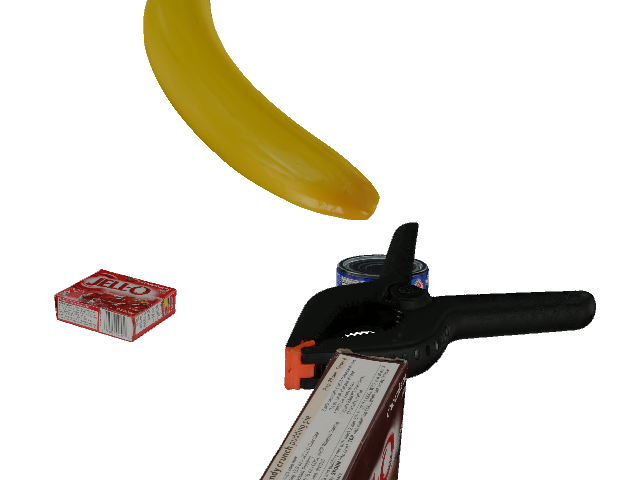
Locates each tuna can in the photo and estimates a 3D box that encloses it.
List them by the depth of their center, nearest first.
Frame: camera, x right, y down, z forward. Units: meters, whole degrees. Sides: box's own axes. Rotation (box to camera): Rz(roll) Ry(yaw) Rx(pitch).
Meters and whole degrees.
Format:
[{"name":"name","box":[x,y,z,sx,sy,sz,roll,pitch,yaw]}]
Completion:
[{"name":"tuna can","box":[0.057,0.038,0.978,0.086,0.034,0.086,0,12,0]}]

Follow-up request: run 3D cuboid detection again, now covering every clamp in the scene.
[{"name":"clamp","box":[0.051,0.042,0.691,0.209,0.036,0.165,-17,30,-34]}]

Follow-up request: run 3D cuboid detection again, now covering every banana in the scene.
[{"name":"banana","box":[-0.043,-0.079,0.533,0.069,0.198,0.037,-21,-31,-14]}]

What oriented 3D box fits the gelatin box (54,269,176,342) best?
[{"name":"gelatin box","box":[-0.192,0.059,1.002,0.089,0.030,0.073,14,23,22]}]

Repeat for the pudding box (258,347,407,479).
[{"name":"pudding box","box":[0.006,0.114,0.466,0.039,0.090,0.113,10,29,14]}]
